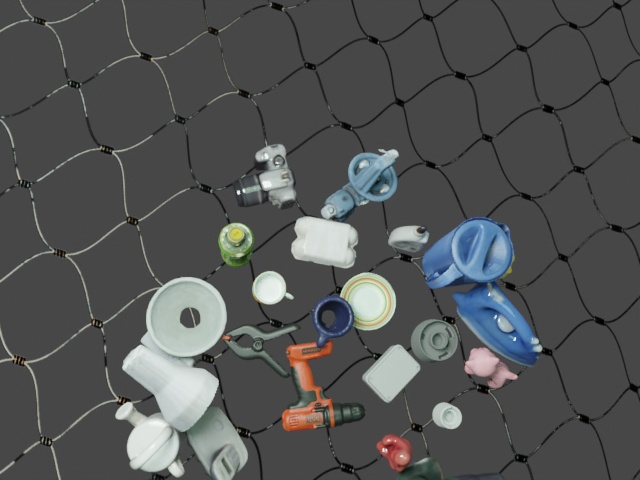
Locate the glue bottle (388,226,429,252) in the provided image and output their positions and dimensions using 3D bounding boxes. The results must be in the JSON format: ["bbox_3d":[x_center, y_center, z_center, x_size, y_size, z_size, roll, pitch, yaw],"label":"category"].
[{"bbox_3d":[0.210,-0.009,1.290,0.078,0.173,0.037,18,78,-4],"label":"glue bottle"}]

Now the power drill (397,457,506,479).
[{"bbox_3d":[0.242,0.513,1.180,0.230,0.208,0.075,-17,82,-11],"label":"power drill"}]

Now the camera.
[{"bbox_3d":[-0.131,-0.137,1.301,0.137,0.100,0.143,-15,82,-10],"label":"camera"}]

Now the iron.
[{"bbox_3d":[0.430,0.190,1.301,0.119,0.141,0.258,-41,87,-13],"label":"iron"}]

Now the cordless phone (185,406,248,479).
[{"bbox_3d":[-0.210,0.417,1.144,0.094,0.185,0.147,-35,86,-12],"label":"cordless phone"}]

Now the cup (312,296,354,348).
[{"bbox_3d":[0.018,0.184,1.266,0.091,0.095,0.118,26,77,-2],"label":"cup"}]

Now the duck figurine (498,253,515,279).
[{"bbox_3d":[0.428,0.037,1.357,0.077,0.086,0.104,-7,81,-9],"label":"duck figurine"}]

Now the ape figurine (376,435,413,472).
[{"bbox_3d":[0.170,0.463,1.238,0.076,0.092,0.078,-2,80,-8],"label":"ape figurine"}]

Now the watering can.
[{"bbox_3d":[-0.332,0.398,1.126,0.173,0.194,0.101,27,77,-2],"label":"watering can"}]

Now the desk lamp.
[{"bbox_3d":[-0.305,0.275,1.142,0.203,0.213,0.118,37,77,0],"label":"desk lamp"}]

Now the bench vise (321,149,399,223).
[{"bbox_3d":[0.103,-0.116,1.270,0.121,0.219,0.207,33,77,-1],"label":"bench vise"}]

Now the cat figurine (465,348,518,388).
[{"bbox_3d":[0.382,0.285,1.288,0.128,0.117,0.067,27,77,-2],"label":"cat figurine"}]

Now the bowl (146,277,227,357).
[{"bbox_3d":[-0.284,0.168,1.236,0.167,0.074,0.167,2,79,-8],"label":"bowl"}]

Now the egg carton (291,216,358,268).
[{"bbox_3d":[0.012,0.005,1.312,0.150,0.069,0.107,10,78,-6],"label":"egg carton"}]
